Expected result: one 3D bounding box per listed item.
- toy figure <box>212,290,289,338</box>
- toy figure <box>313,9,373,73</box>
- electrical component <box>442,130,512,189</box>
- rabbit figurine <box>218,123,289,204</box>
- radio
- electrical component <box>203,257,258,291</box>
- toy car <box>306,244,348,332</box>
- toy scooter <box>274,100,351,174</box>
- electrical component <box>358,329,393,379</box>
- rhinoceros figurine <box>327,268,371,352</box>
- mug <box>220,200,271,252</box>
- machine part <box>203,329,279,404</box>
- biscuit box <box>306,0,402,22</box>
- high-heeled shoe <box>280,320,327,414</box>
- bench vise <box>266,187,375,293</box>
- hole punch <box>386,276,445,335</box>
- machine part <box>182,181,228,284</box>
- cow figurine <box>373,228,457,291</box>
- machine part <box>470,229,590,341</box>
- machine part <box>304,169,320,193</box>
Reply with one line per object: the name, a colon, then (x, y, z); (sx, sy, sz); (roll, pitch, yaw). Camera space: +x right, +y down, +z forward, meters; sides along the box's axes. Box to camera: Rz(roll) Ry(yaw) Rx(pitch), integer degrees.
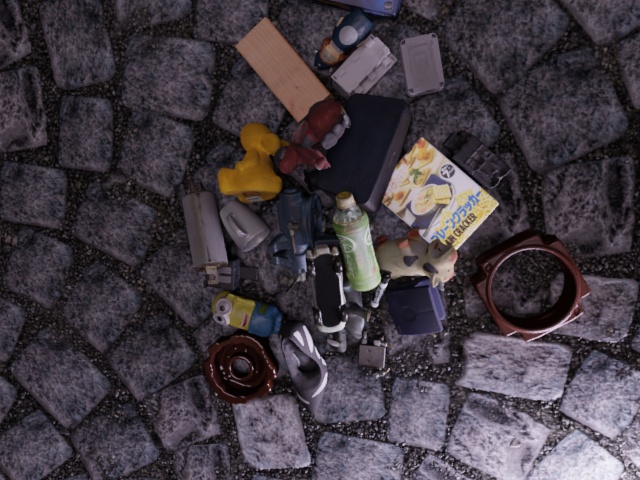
toy figure: (-0.162, 0.173, 1.239); (0.180, 0.089, 0.082); (15, 85, -3)
toy figure: (0.041, -0.411, 1.122); (0.154, 0.058, 0.064); (-40, 79, 29)
electrical component: (0.314, -0.167, 1.102); (0.134, 0.115, 0.058); (41, 98, 1)
rabbit figurine: (-0.136, -0.179, 1.160); (0.162, 0.121, 0.173); (-13, 68, 34)
radio: (0.091, -0.183, 1.113); (0.131, 0.073, 0.229); (19, 83, 24)
electrical component: (-0.207, 0.078, 1.248); (0.119, 0.048, 0.074); (8, 100, 9)
toy car: (0.014, 0.102, 1.129); (0.074, 0.056, 0.201); (-8, 110, -1)
toy scooter: (-0.002, -0.194, 1.052); (0.184, 0.135, 0.075); (-48, 127, -3)
electrical component: (0.125, 0.261, 1.226); (0.078, 0.045, 0.102); (10, 99, 5)
rhinoceros figurine: (0.057, 0.158, 1.207); (0.112, 0.073, 0.190); (2, 98, 7)
mug: (-0.180, -0.036, 1.202); (0.081, 0.109, 0.107); (-45, 77, 18)
machine part: (-0.185, 0.297, 1.272); (0.179, 0.056, 0.179); (1, 100, 9)
biscuit box: (0.069, -0.509, 1.114); (0.203, 0.063, 0.059); (15, 101, 7)
high-heeled shoe: (-0.039, 0.294, 1.204); (0.086, 0.145, 0.248); (-10, 95, 11)
bench vise: (0.000, -0.006, 1.172); (0.241, 0.129, 0.223); (0, 101, 12)
hole punch: (0.209, 0.150, 1.178); (0.116, 0.092, 0.142); (-18, 99, 14)
machine part: (-0.257, -0.019, 1.201); (0.079, 0.079, 0.243); (-17, 76, 10)
cow figurine: (0.200, 0.043, 1.130); (0.195, 0.085, 0.127); (-12, 114, 47)
machine part: (0.441, 0.095, 1.136); (0.201, 0.087, 0.201); (-30, 93, 13)
machine part: (0.033, -0.139, 1.184); (0.139, 0.039, 0.084); (-8, 95, 9)
